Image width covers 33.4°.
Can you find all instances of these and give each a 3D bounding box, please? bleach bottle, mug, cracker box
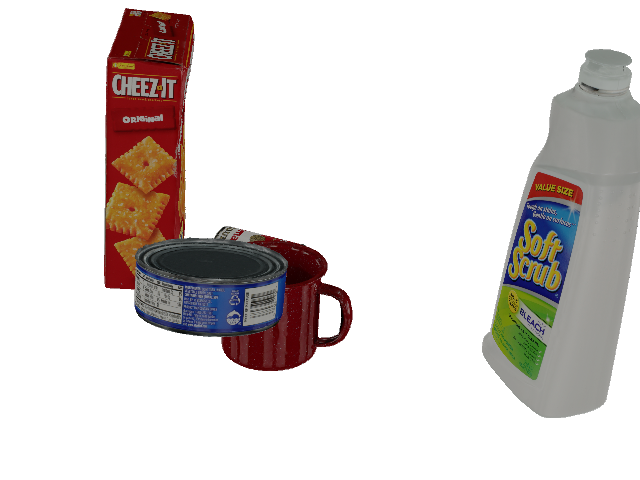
[{"bbox_3d":[0.167,-0.007,0.715,0.068,0.251,0.103,-9,32,-19],"label":"bleach bottle"},{"bbox_3d":[-0.030,0.057,0.884,0.117,0.081,0.093,8,24,13],"label":"mug"},{"bbox_3d":[-0.155,-0.085,0.974,0.072,0.214,0.164,4,26,-7],"label":"cracker box"}]

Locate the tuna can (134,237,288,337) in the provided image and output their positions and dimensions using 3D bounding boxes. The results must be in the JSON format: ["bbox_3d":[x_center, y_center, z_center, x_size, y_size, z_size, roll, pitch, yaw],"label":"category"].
[{"bbox_3d":[-0.062,0.025,0.603,0.086,0.034,0.086,5,14,-1],"label":"tuna can"}]

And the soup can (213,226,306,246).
[{"bbox_3d":[-0.074,0.026,1.267,0.102,0.068,0.068,14,5,20],"label":"soup can"}]
